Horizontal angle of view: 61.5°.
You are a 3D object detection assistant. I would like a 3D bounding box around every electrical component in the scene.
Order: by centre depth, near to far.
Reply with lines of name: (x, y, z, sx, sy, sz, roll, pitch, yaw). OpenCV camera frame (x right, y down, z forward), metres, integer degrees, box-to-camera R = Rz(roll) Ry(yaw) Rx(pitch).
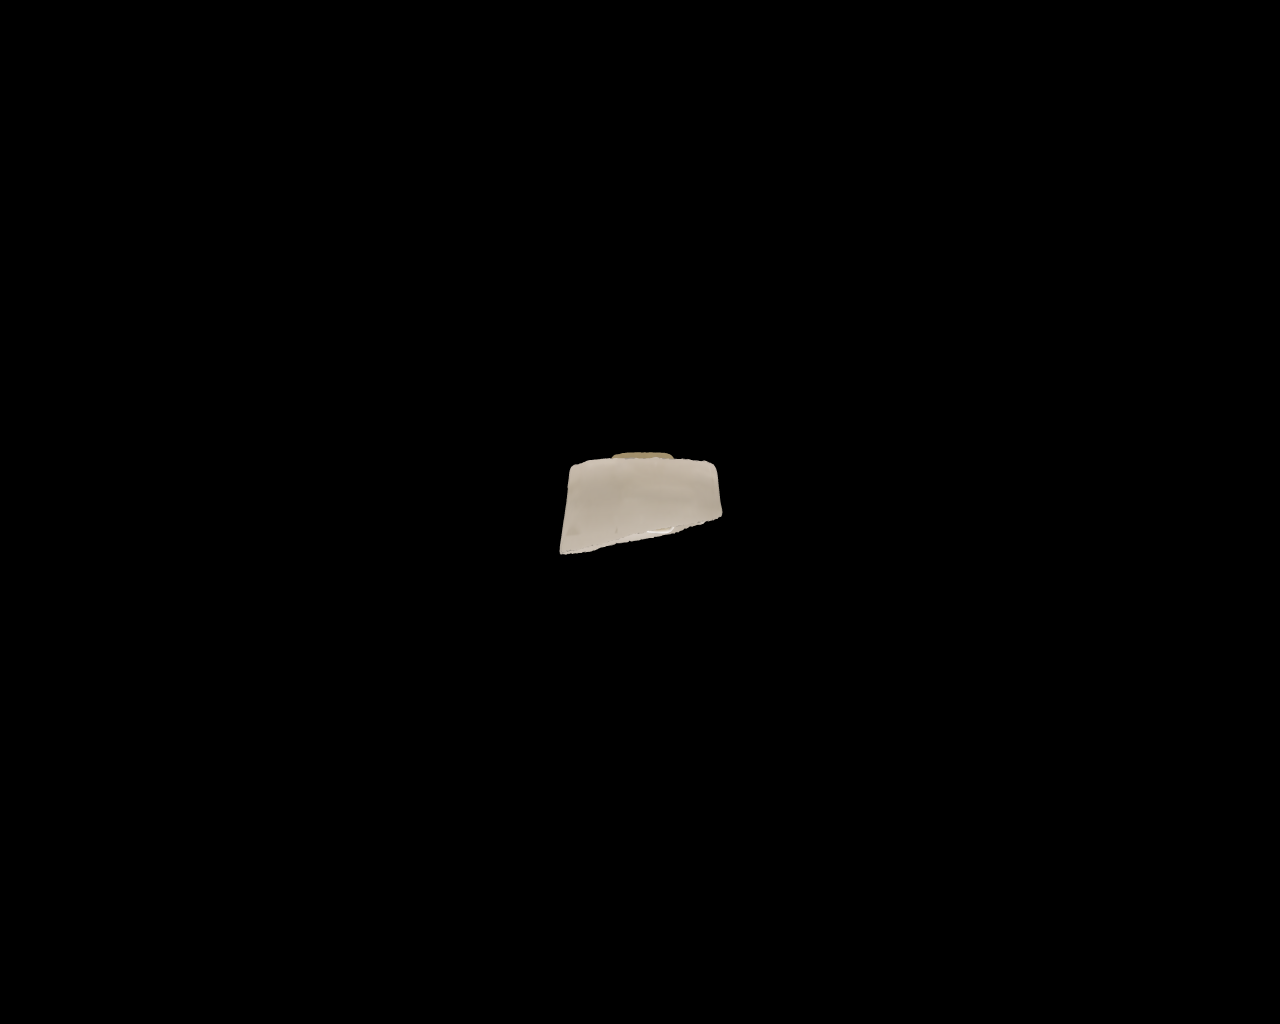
electrical component: (0.001, -0.003, 0.650, 0.099, 0.064, 0.099, 0, -6, 0)
